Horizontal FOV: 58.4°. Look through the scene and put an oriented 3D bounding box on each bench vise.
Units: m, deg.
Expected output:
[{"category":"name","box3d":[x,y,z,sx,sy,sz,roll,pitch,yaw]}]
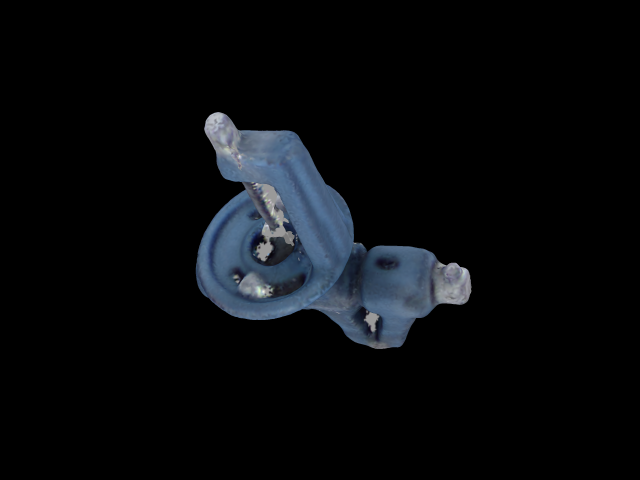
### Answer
[{"category":"bench vise","box3d":[0.003,-0.009,0.406,0.207,0.220,0.121,-4,60,-2]}]
